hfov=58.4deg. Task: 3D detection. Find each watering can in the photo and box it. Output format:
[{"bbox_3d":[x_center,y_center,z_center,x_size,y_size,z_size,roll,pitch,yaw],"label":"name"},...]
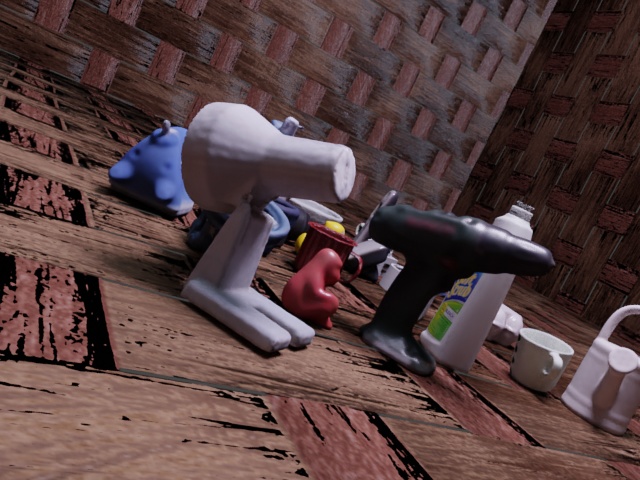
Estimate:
[{"bbox_3d":[0.467,0.194,0.884,0.101,0.194,0.173,26,8,8],"label":"watering can"}]

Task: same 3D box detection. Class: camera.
[{"bbox_3d":[-0.078,-0.049,1.116,0.137,0.101,0.142,21,10,-29],"label":"camera"}]

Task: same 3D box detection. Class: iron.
[{"bbox_3d":[-0.249,-0.129,0.968,0.118,0.141,0.258,25,8,-1],"label":"iron"}]

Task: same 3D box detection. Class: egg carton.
[{"bbox_3d":[0.344,0.157,1.180,0.107,0.069,0.150,21,9,-26],"label":"egg carton"}]

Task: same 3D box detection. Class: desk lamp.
[{"bbox_3d":[-0.064,-0.024,0.612,0.202,0.213,0.118,29,9,23],"label":"desk lamp"}]

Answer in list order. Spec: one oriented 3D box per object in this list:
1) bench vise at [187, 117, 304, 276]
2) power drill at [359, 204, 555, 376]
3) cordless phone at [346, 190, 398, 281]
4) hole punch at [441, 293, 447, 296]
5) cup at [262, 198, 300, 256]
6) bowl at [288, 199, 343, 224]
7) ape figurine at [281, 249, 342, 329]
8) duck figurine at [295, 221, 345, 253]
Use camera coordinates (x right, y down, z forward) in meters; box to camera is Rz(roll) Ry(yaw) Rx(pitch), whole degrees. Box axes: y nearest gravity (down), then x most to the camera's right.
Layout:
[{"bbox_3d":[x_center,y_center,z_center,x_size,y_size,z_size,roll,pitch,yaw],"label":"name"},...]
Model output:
[{"bbox_3d":[-0.107,-0.070,0.754,0.122,0.220,0.206,17,12,-43],"label":"bench vise"},{"bbox_3d":[0.149,0.060,0.736,0.229,0.208,0.076,29,9,23],"label":"power drill"},{"bbox_3d":[0.113,-0.019,1.198,0.094,0.185,0.147,24,8,-9],"label":"cordless phone"},{"bbox_3d":[0.271,0.075,1.399,0.109,0.091,0.100,20,10,-33],"label":"hole punch"},{"bbox_3d":[-0.086,-0.024,0.957,0.091,0.095,0.118,29,9,21],"label":"cup"},{"bbox_3d":[-0.034,-0.053,1.354,0.167,0.075,0.167,25,8,-4],"label":"bowl"},{"bbox_3d":[-0.002,0.055,0.727,0.076,0.092,0.078,24,8,-7],"label":"ape figurine"},{"bbox_3d":[0.010,0.004,1.096,0.105,0.086,0.077,22,9,-19],"label":"duck figurine"}]
